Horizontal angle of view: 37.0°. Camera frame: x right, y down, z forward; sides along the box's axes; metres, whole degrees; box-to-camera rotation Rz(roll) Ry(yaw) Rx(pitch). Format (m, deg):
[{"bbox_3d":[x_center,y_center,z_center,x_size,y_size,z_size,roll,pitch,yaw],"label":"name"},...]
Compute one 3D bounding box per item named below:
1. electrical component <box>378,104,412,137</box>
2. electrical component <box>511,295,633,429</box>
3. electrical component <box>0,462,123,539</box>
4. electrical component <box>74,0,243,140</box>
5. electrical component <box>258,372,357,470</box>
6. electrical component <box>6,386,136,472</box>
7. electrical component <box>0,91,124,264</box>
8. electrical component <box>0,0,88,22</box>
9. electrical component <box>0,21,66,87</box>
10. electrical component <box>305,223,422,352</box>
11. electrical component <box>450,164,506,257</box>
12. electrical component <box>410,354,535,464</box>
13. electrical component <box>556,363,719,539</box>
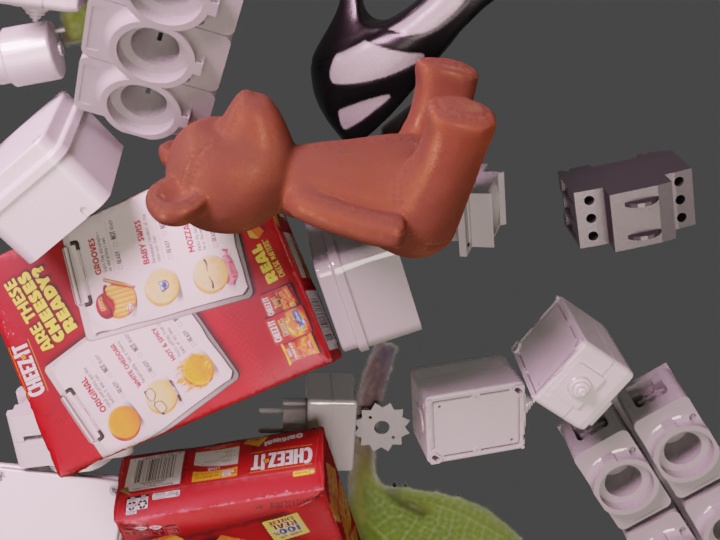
[{"bbox_3d":[0.028,-0.088,0.781,0.078,0.040,0.040,-37,112,12],"label":"electrical component"},{"bbox_3d":[0.168,0.076,0.835,0.061,0.096,0.061,33,108,-18],"label":"electrical component"},{"bbox_3d":[-0.246,0.214,0.862,0.109,0.056,0.108,8,81,-8],"label":"electrical component"},{"bbox_3d":[-0.127,-0.158,0.690,0.089,0.061,0.150,15,141,-11],"label":"electrical component"},{"bbox_3d":[-0.043,0.121,0.865,0.077,0.047,0.065,1,114,-5],"label":"electrical component"},{"bbox_3d":[-0.224,0.122,0.849,0.089,0.050,0.055,-6,113,-2],"label":"electrical component"},{"bbox_3d":[-0.213,-0.066,0.732,0.078,0.113,0.057,-37,114,12],"label":"electrical component"},{"bbox_3d":[-0.200,-0.208,0.698,0.061,0.061,0.096,6,113,-7],"label":"electrical component"},{"bbox_3d":[-0.238,-0.145,0.735,0.078,0.040,0.040,-10,114,0],"label":"electrical component"},{"bbox_3d":[0.000,0.000,0.779,0.057,0.113,0.078,-18,114,0],"label":"electrical component"},{"bbox_3d":[0.071,-0.046,0.789,0.064,0.081,0.042,4,115,19],"label":"electrical component"},{"bbox_3d":[0.092,0.108,0.867,0.096,0.061,0.061,-8,114,-9],"label":"electrical component"},{"bbox_3d":[0.262,0.186,0.912,0.105,0.060,0.186,-32,113,9],"label":"electrical component"}]
